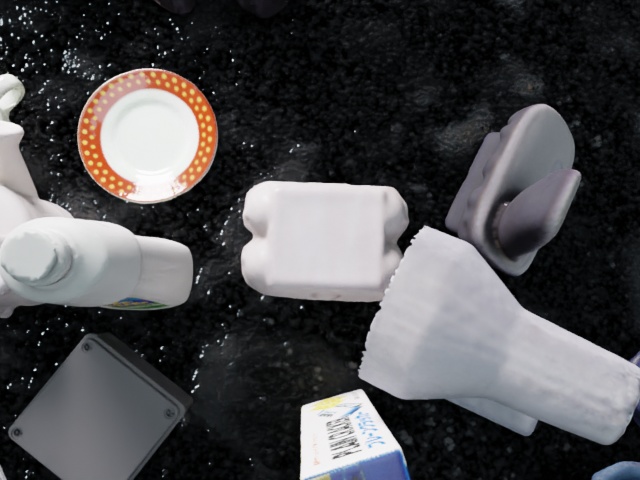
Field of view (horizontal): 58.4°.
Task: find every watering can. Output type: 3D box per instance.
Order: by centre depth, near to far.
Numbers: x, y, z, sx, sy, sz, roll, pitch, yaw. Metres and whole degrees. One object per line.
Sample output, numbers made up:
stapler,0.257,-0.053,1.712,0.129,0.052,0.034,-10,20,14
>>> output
watering can,-0.268,-0.005,0.445,0.101,0.194,0.173,-10,85,-3

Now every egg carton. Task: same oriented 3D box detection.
egg carton,0.005,0.002,0.519,0.150,0.069,0.107,1,85,-2

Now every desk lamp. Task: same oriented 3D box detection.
desk lamp,0.128,0.084,0.444,0.203,0.213,0.118,25,84,0

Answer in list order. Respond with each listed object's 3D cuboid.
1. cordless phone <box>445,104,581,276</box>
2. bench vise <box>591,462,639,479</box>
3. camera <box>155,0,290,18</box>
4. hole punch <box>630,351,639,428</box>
cordless phone,0.183,-0.048,0.473,0.094,0.185,0.148,23,84,0
bench vise,0.218,0.258,0.428,0.207,0.219,0.121,-36,87,-5
camera,-0.093,-0.269,0.524,0.143,0.100,0.137,-42,87,-5
hole punch,0.333,0.140,0.509,0.109,0.091,0.101,-41,87,-5
